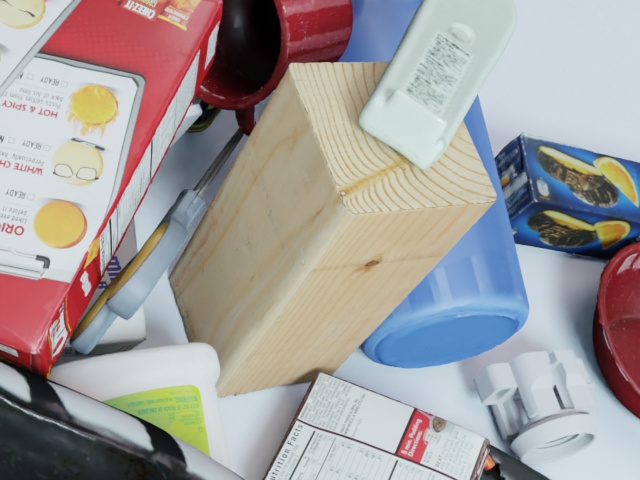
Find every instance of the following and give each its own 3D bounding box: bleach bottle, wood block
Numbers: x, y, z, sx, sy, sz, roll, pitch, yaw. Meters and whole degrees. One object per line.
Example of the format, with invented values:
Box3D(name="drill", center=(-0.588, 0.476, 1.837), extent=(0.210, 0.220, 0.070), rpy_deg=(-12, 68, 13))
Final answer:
Box3D(name="bleach bottle", center=(-0.074, 0.181, 0.533), extent=(0.102, 0.068, 0.251), rpy_deg=(-7, 64, -21))
Box3D(name="wood block", center=(-0.003, 0.001, 0.594), extent=(0.090, 0.206, 0.090), rpy_deg=(-6, 62, -30))

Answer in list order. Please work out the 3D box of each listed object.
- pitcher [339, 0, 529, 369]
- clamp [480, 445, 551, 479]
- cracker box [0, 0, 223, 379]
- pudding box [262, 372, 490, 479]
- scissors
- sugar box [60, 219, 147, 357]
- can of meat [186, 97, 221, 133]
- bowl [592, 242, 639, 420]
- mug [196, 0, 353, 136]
Box3D(name="pitcher", center=(0.062, -0.041, 0.718), extent=(0.149, 0.145, 0.243), rpy_deg=(-5, 65, -15))
Box3D(name="clamp", center=(0.140, 0.219, 0.630), extent=(0.164, 0.036, 0.210), rpy_deg=(-32, 78, -37))
Box3D(name="cracker box", center=(-0.166, -0.056, 0.536), extent=(0.164, 0.072, 0.213), rpy_deg=(22, 65, 1))
Box3D(name="pudding box", center=(0.031, 0.136, 0.611), extent=(0.113, 0.039, 0.090), rpy_deg=(19, 50, 14))
Box3D(name="scissors", center=(-0.089, -0.002, 0.602), extent=(0.016, 0.096, 0.201), rpy_deg=(40, 23, -10))
Box3D(name="sugar box", center=(-0.189, 0.020, 0.587), extent=(0.175, 0.048, 0.093), rpy_deg=(1, 72, -29))
Box3D(name="can of meat", center=(-0.072, -0.137, 0.732), extent=(0.057, 0.084, 0.102), rpy_deg=(34, 50, -3))
Box3D(name="bowl", center=(0.253, 0.082, 0.765), extent=(0.162, 0.055, 0.162), rpy_deg=(13, 54, -19))
Box3D(name="mug", center=(-0.033, -0.119, 0.637), extent=(0.081, 0.093, 0.117), rpy_deg=(-28, 118, -51))
